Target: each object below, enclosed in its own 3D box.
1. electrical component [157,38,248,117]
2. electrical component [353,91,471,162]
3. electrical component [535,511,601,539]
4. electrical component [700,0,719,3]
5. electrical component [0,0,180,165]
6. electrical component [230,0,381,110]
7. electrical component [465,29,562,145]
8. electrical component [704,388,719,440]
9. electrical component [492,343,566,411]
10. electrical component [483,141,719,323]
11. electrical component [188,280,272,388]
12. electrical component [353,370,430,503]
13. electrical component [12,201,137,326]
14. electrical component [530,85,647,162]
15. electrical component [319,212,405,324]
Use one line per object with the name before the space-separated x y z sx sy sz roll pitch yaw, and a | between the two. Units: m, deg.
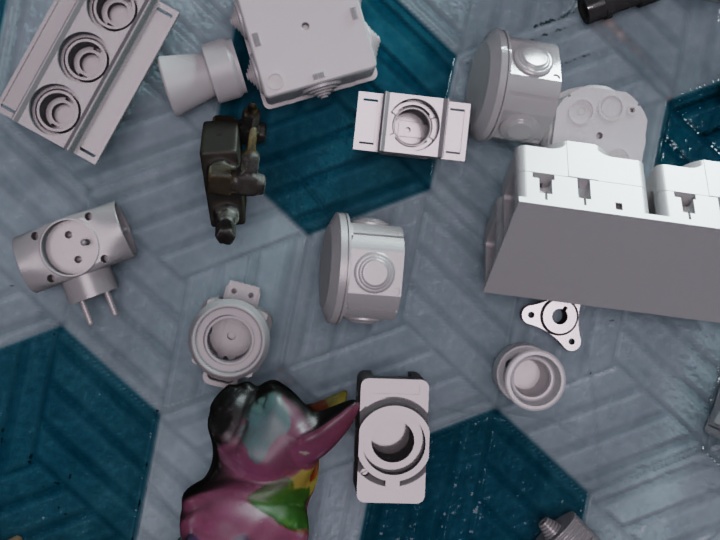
electrical component | -0.114 -0.140 0.778 0.055 0.045 0.045 -17 93 -3
electrical component | 0.036 -0.102 0.779 0.081 0.064 0.042 7 91 -4
electrical component | 0.165 0.217 0.808 0.043 0.043 0.081 -44 94 -1
electrical component | 0.261 -0.223 0.793 0.066 0.055 0.048 6 92 -4
electrical component | -0.191 -0.146 0.763 0.079 0.063 0.121 29 90 -4
electrical component | -0.039 -0.172 0.779 0.100 0.048 0.099 -16 93 -2
electrical component | 0.109 -0.130 0.775 0.051 0.080 0.080 7 91 -9
electrical component | 0.301 0.104 0.803 0.061 0.062 0.096 24 90 -4
electrical component | 0.124 0.078 0.795 0.045 0.055 0.045 0 92 -4
electrical component | 0.190 -0.026 0.763 0.186 0.105 0.060 8 54 -4
electrical component | -0.094 0.048 0.779 0.058 0.057 0.078 15 91 -4
electrical component | 0.022 0.122 0.789 0.050 0.056 0.089 2 92 -4
electrical component | -0.199 0.000 0.777 0.077 0.044 0.079 -20 93 -3
electrical component | 0.170 -0.097 0.794 0.080 0.051 0.080 0 92 -4
electrical component | 0.000 0.000 0.773 0.051 0.080 0.080 4 92 -10
